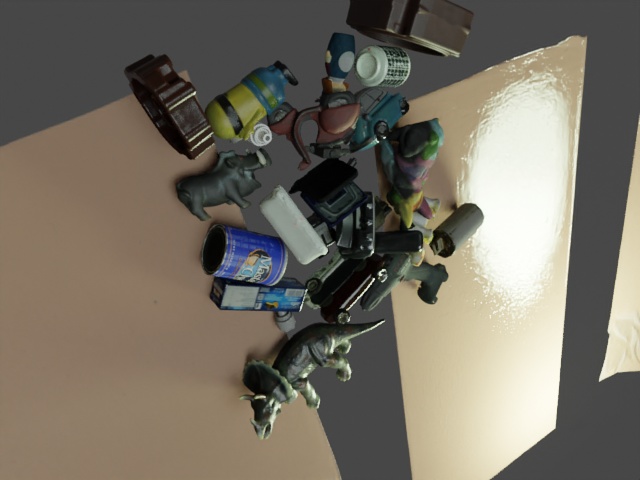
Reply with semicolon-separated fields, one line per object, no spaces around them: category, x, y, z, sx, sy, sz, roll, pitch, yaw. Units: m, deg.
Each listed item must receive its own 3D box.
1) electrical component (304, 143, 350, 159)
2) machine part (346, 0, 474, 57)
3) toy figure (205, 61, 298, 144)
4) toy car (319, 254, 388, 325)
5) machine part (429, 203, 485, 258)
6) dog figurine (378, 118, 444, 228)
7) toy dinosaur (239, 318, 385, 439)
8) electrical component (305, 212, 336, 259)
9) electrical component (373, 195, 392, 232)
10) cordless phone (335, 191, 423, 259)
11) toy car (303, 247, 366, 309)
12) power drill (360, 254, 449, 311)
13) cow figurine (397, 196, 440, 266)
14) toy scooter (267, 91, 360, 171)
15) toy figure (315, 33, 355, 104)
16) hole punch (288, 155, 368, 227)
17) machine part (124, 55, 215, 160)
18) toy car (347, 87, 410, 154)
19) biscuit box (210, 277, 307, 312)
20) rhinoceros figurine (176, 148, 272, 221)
electrical component;0.011;-0.184;1.107;0.094;0.063;0.021;-6;114;-30
machine part;0.168;-0.413;1.020;0.201;0.201;0.087;6;110;-35
toy figure;-0.128;-0.254;0.975;0.180;0.082;0.089;-44;109;0
toy car;0.081;0.116;1.272;0.202;0.089;0.053;-46;128;-9
machine part;0.347;-0.027;1.358;0.243;0.079;0.079;-38;129;-40
dog figurine;0.208;-0.141;1.180;0.108;0.192;0.219;-22;99;-32
toy dinosaur;-0.029;0.273;1.260;0.405;0.131;0.192;-46;129;-15
electrical component;-0.002;-0.004;1.190;0.075;0.048;0.119;-30;122;-18
electrical component;0.119;-0.057;1.251;0.102;0.045;0.078;-46;156;-4
cordless phone;0.129;-0.035;1.159;0.088;0.184;0.146;32;58;-71
toy car;0.035;0.077;1.246;0.202;0.056;0.073;-45;134;-6
power drill;0.219;0.099;1.370;0.207;0.086;0.232;25;93;-30
cow figurine;0.221;-0.025;1.273;0.068;0.098;0.167;79;29;-69
toy scooter;-0.006;-0.209;1.041;0.184;0.075;0.135;-11;102;3
toy figure;0.031;-0.327;1.062;0.064;0.058;0.154;7;110;-12
hole punch;0.024;-0.102;1.120;0.142;0.116;0.092;-40;133;-8
machine part;-0.239;-0.213;0.865;0.056;0.180;0.179;-39;127;-17
toy car;0.104;-0.262;1.113;0.103;0.109;0.161;47;69;-17
biscuit box;-0.128;0.113;1.149;0.202;0.063;0.059;7;106;-36
rhinoceros figurine;-0.178;-0.111;1.016;0.190;0.073;0.112;-27;113;-19
